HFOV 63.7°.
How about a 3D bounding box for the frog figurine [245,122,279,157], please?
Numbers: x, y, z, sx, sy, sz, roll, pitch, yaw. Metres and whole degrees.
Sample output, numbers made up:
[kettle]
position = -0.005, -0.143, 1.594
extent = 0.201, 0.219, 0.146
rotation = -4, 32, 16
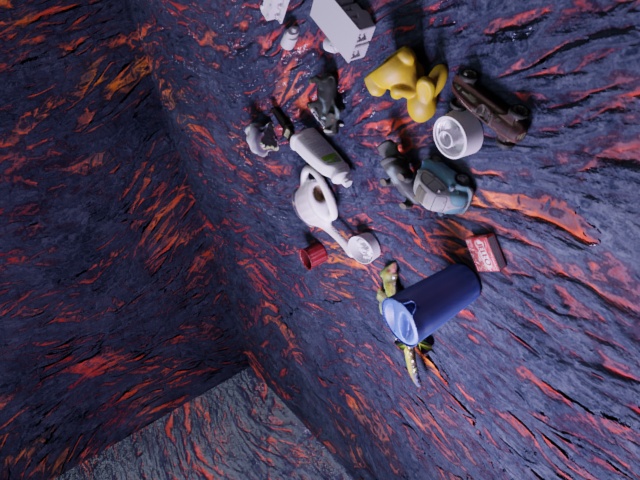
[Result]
[frog figurine]
position = -0.246, -0.390, 2.008
extent = 0.160, 0.125, 0.135
rotation = 8, 140, 48

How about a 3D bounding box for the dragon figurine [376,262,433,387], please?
[dragon figurine]
position = 0.254, 0.260, 1.670
extent = 0.247, 0.122, 0.402
rotation = -123, 22, -59

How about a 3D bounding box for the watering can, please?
[watering can]
position = 0.005, -0.090, 1.791
extent = 0.347, 0.105, 0.223
rotation = 67, 156, -1
